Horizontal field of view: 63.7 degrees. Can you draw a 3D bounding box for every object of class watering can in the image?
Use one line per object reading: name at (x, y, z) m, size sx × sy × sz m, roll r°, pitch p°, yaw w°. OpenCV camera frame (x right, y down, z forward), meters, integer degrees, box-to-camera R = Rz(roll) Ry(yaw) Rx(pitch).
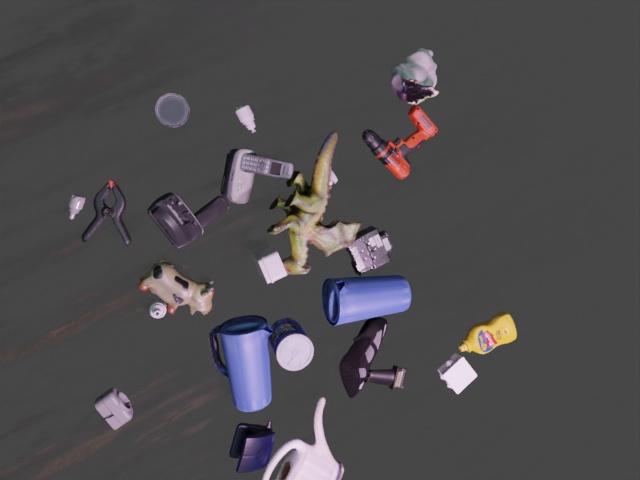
watering can at (-0.022, 0.650, 1.517) m, size 0.223 × 0.104 × 0.348 m, roll 36°, pitch 87°, yaw -17°

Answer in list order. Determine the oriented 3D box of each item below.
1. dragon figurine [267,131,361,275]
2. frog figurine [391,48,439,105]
dragon figurine at (0.004, -0.072, 1.427) m, size 0.241 × 0.124 × 0.408 m, roll 34°, pitch 99°, yaw -21°
frog figurine at (0.270, -0.475, 1.477) m, size 0.137 × 0.120 × 0.163 m, roll 6°, pitch 60°, yaw -8°
